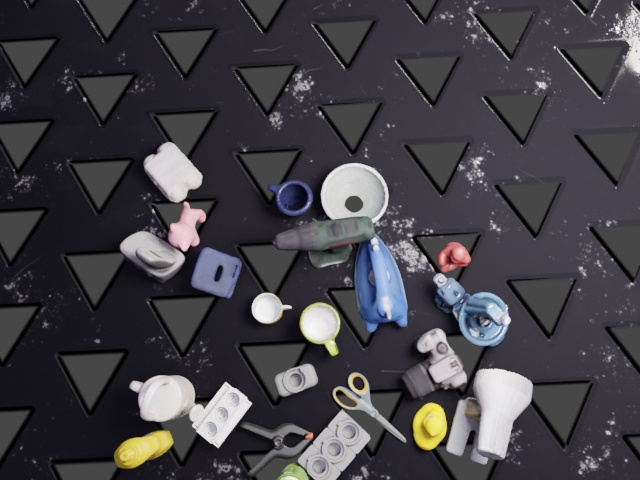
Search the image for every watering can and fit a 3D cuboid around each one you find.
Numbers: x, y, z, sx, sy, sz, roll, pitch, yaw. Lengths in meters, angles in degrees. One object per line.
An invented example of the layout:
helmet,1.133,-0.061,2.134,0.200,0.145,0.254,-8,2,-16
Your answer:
watering can,-0.343,0.353,1.275,0.173,0.194,0.101,-1,76,2

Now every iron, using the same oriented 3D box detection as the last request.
iron,0.138,0.081,1.352,0.118,0.141,0.258,-10,76,0

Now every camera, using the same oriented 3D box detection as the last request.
camera,0.251,0.294,1.319,0.137,0.101,0.143,-28,77,-5

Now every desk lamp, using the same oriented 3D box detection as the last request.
desk lamp,0.366,0.386,1.236,0.118,0.213,0.203,17,78,6

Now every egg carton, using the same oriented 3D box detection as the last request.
egg carton,-0.378,-0.173,1.465,0.107,0.069,0.150,-42,79,-8

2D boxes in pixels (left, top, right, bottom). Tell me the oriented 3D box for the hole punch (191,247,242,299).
hole punch,-0.249,0.080,1.390,0.101,0.091,0.109,15,78,5

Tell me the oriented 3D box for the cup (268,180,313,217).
cup,-0.074,-0.099,1.425,0.117,0.095,0.092,25,79,7

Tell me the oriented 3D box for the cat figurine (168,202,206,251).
cat figurine,-0.334,-0.031,1.405,0.067,0.118,0.128,8,77,4

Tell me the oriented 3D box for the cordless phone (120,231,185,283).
cordless phone,-0.413,0.027,1.359,0.147,0.185,0.094,29,79,8

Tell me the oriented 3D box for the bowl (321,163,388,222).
bowl,0.085,-0.102,1.432,0.167,0.075,0.167,0,77,2

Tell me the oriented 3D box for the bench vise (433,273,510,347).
bench vise,0.338,0.160,1.287,0.207,0.220,0.121,25,79,8

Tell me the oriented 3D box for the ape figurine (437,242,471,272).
ape figurine,0.327,0.038,1.382,0.077,0.092,0.076,17,78,6

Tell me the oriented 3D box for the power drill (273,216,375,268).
power drill,0.012,0.005,1.340,0.229,0.208,0.075,-14,76,-1

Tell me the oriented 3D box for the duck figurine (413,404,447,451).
duck figurine,0.252,0.425,1.296,0.077,0.086,0.105,19,78,6
